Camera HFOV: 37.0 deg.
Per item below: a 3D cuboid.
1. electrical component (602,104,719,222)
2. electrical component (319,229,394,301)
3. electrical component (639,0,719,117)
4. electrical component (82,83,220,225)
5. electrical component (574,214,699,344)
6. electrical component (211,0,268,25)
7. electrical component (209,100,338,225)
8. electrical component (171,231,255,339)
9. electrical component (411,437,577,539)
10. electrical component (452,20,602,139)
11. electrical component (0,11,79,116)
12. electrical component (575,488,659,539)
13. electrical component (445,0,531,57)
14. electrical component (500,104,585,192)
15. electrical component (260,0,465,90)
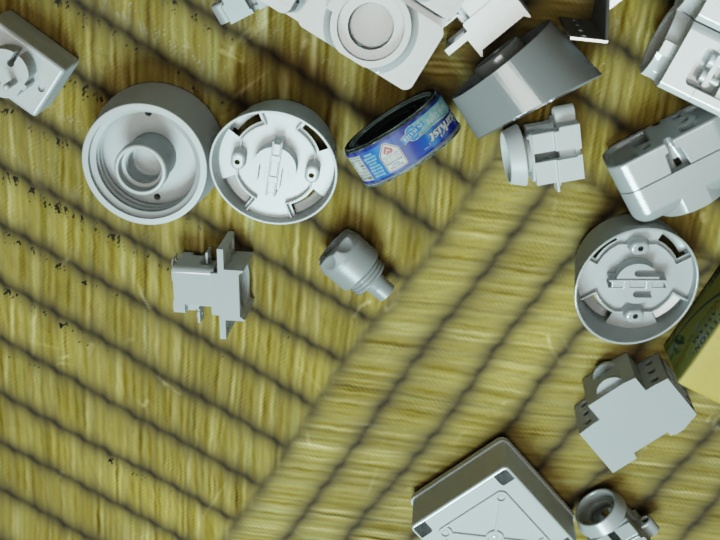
[{"bbox_3d":[0.243,-0.080,0.821,0.095,0.053,0.059,-27,108,15],"label":"electrical component"},{"bbox_3d":[0.000,0.000,0.880,0.062,0.043,0.043,41,110,-14],"label":"electrical component"},{"bbox_3d":[0.261,-0.193,0.750,0.062,0.089,0.150,26,113,0],"label":"electrical component"},{"bbox_3d":[-0.165,-0.087,0.845,0.108,0.060,0.108,2,113,4],"label":"electrical component"},{"bbox_3d":[0.217,0.006,0.854,0.099,0.064,0.099,2,113,4],"label":"electrical component"},{"bbox_3d":[-0.088,-0.220,0.792,0.066,0.048,0.055,-24,117,13],"label":"electrical component"},{"bbox_3d":[-0.065,-0.084,0.837,0.099,0.064,0.099,1,113,3],"label":"electrical component"},{"bbox_3d":[-0.123,0.012,0.895,0.064,0.042,0.081,3,113,5],"label":"electrical component"},{"bbox_3d":[0.119,0.222,0.958,0.109,0.056,0.108,-37,106,18],"label":"electrical component"},{"bbox_3d":[0.119,-0.134,0.786,0.099,0.099,0.064,-37,99,18],"label":"electrical component"},{"bbox_3d":[-0.263,-0.153,0.817,0.066,0.076,0.047,36,111,-11],"label":"electrical component"},{"bbox_3d":[0.224,0.228,0.959,0.066,0.048,0.055,-34,114,17],"label":"electrical component"},{"bbox_3d":[0.087,-0.198,0.790,0.081,0.042,0.063,-38,102,17],"label":"electrical component"},{"bbox_3d":[0.140,-0.091,0.829,0.055,0.048,0.066,-10,112,0],"label":"electrical component"},{"bbox_3d":[-0.019,-0.215,0.730,0.186,0.060,0.105,31,103,-6],"label":"electrical component"}]
